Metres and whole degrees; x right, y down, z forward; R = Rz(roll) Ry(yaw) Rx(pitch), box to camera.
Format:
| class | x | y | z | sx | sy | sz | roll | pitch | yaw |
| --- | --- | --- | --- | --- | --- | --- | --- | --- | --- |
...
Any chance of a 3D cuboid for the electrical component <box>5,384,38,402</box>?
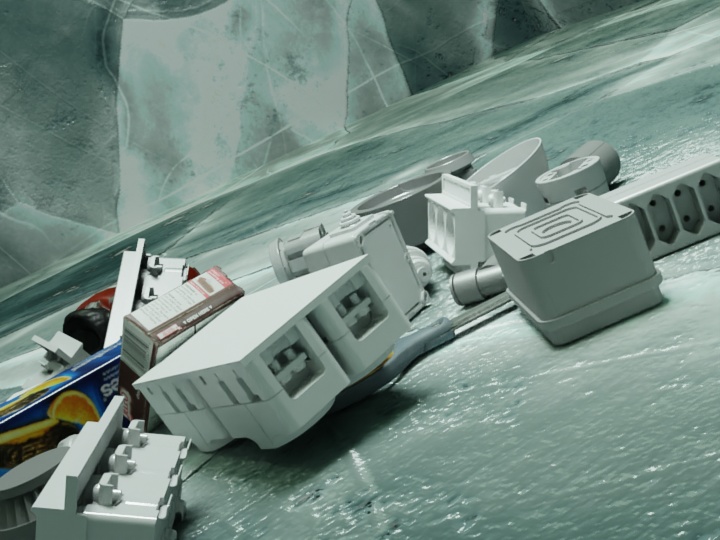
| class | x | y | z | sx | sy | sz | roll | pitch | yaw |
| --- | --- | --- | --- | --- | --- | --- | --- | --- | --- |
| electrical component | -0.264 | 0.126 | 0.901 | 0.076 | 0.047 | 0.083 | -22 | 11 | 9 |

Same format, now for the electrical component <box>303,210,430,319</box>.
| class | x | y | z | sx | sy | sz | roll | pitch | yaw |
| --- | --- | --- | --- | --- | --- | --- | --- | --- | --- |
| electrical component | 0.000 | 0.000 | 0.830 | 0.061 | 0.096 | 0.062 | -15 | 13 | 36 |

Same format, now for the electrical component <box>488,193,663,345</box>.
| class | x | y | z | sx | sy | sz | roll | pitch | yaw |
| --- | --- | --- | --- | --- | --- | --- | --- | --- | --- |
| electrical component | 0.133 | -0.003 | 0.676 | 0.078 | 0.057 | 0.113 | -23 | 11 | 0 |

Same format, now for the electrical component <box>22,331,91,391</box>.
| class | x | y | z | sx | sy | sz | roll | pitch | yaw |
| --- | --- | --- | --- | --- | --- | --- | --- | --- | --- |
| electrical component | -0.268 | 0.098 | 0.978 | 0.042 | 0.081 | 0.063 | 17 | 66 | 42 |

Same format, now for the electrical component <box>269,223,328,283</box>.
| class | x | y | z | sx | sy | sz | roll | pitch | yaw |
| --- | --- | --- | --- | --- | --- | --- | --- | --- | --- |
| electrical component | -0.059 | -0.012 | 1.111 | 0.057 | 0.058 | 0.078 | -19 | 12 | 8 |

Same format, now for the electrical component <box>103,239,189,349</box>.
| class | x | y | z | sx | sy | sz | roll | pitch | yaw |
| --- | --- | --- | --- | --- | --- | --- | --- | --- | --- |
| electrical component | -0.193 | 0.042 | 0.987 | 0.063 | 0.078 | 0.121 | 3 | 44 | -3 |

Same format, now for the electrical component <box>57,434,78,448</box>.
| class | x | y | z | sx | sy | sz | roll | pitch | yaw |
| --- | --- | --- | --- | --- | --- | --- | --- | --- | --- |
| electrical component | -0.181 | 0.127 | 0.759 | 0.061 | 0.035 | 0.035 | -19 | 11 | 7 |

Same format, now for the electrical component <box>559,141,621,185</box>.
| class | x | y | z | sx | sy | sz | roll | pitch | yaw |
| --- | --- | --- | --- | --- | --- | --- | --- | --- | --- |
| electrical component | 0.198 | -0.083 | 0.958 | 0.043 | 0.043 | 0.081 | -15 | 14 | 38 |

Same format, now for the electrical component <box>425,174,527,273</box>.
| class | x | y | z | sx | sy | sz | roll | pitch | yaw |
| --- | --- | --- | --- | --- | --- | --- | --- | --- | --- |
| electrical component | 0.095 | -0.036 | 0.890 | 0.063 | 0.078 | 0.121 | -2 | 10 | -6 |

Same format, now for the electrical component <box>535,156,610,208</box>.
| class | x | y | z | sx | sy | sz | roll | pitch | yaw |
| --- | --- | --- | --- | --- | --- | --- | --- | --- | --- |
| electrical component | 0.179 | -0.062 | 0.886 | 0.055 | 0.047 | 0.055 | -22 | 11 | 5 |

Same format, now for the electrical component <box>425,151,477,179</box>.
| class | x | y | z | sx | sy | sz | roll | pitch | yaw |
| --- | --- | --- | --- | --- | --- | --- | --- | --- | --- |
| electrical component | 0.104 | -0.093 | 1.161 | 0.078 | 0.057 | 0.058 | -23 | 11 | 3 |

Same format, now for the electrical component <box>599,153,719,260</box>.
| class | x | y | z | sx | sy | sz | roll | pitch | yaw |
| --- | --- | --- | --- | --- | --- | --- | --- | --- | --- |
| electrical component | 0.208 | -0.044 | 0.746 | 0.083 | 0.047 | 0.075 | -22 | 11 | 4 |

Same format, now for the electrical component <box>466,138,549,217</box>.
| class | x | y | z | sx | sy | sz | roll | pitch | yaw |
| --- | --- | --- | --- | --- | --- | --- | --- | --- | --- |
| electrical component | 0.132 | -0.074 | 0.995 | 0.099 | 0.064 | 0.099 | -22 | 11 | 4 |

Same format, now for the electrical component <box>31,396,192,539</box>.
| class | x | y | z | sx | sy | sz | roll | pitch | yaw |
| --- | --- | --- | --- | --- | --- | --- | --- | --- | --- |
| electrical component | -0.128 | 0.124 | 0.572 | 0.063 | 0.078 | 0.121 | 6 | 11 | -3 |

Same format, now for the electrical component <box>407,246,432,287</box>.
| class | x | y | z | sx | sy | sz | roll | pitch | yaw |
| --- | --- | --- | --- | --- | --- | --- | --- | --- | --- |
| electrical component | 0.040 | 0.000 | 0.894 | 0.040 | 0.040 | 0.078 | -26 | 11 | -13 |

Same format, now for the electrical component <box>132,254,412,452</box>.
| class | x | y | z | sx | sy | sz | roll | pitch | yaw |
| --- | --- | --- | --- | --- | --- | --- | --- | --- | --- |
| electrical component | -0.059 | 0.059 | 0.693 | 0.105 | 0.060 | 0.186 | -40 | 11 | -29 |

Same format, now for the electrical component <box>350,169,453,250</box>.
| class | x | y | z | sx | sy | sz | roll | pitch | yaw |
| --- | --- | --- | --- | --- | --- | --- | --- | --- | --- |
| electrical component | 0.051 | -0.050 | 1.059 | 0.108 | 0.060 | 0.108 | -22 | 11 | 5 |
